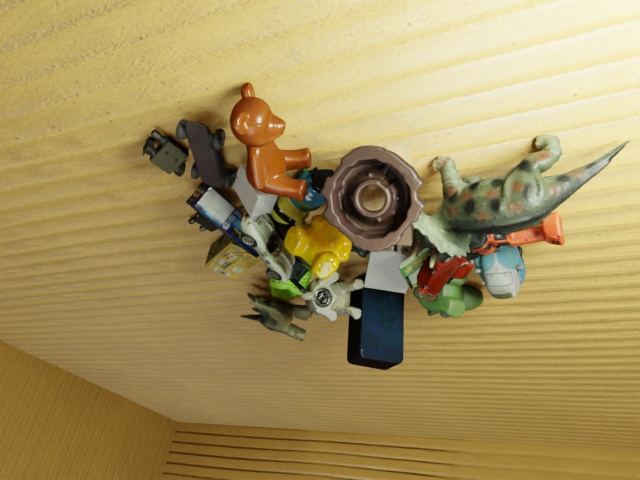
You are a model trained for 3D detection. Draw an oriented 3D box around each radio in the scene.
[{"bbox_3d":[0.147,0.214,1.396,0.131,0.229,0.073,17,149,-20],"label":"radio"}]

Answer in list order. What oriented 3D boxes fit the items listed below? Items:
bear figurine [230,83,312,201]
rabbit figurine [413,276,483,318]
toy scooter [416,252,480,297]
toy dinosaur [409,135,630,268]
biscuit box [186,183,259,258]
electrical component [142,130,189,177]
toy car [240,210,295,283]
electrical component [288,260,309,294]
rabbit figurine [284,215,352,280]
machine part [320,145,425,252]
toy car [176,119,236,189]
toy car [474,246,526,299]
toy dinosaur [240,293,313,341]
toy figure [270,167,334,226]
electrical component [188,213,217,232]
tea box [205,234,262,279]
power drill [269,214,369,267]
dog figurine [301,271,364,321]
[{"bbox_3d":[-0.085,-0.172,0.950,0.132,0.120,0.195,4,143,3],"label":"bear figurine"},{"bbox_3d":[0.329,0.148,1.346,0.170,0.121,0.159,14,156,-35],"label":"rabbit figurine"},{"bbox_3d":[0.267,0.065,1.158,0.184,0.075,0.135,1,124,-56],"label":"toy scooter"},{"bbox_3d":[0.311,-0.064,0.927,0.405,0.192,0.131,-14,143,36],"label":"toy dinosaur"},{"bbox_3d":[-0.201,-0.042,1.207,0.202,0.059,0.063,44,168,-33],"label":"biscuit box"},{"bbox_3d":[-0.312,-0.173,1.086,0.102,0.045,0.078,31,115,-33],"label":"electrical component"},{"bbox_3d":[-0.110,0.014,1.182,0.056,0.073,0.201,-5,135,31],"label":"toy car"},{"bbox_3d":[-0.066,0.073,1.295,0.119,0.048,0.074,41,-176,33],"label":"electrical component"},{"bbox_3d":[0.039,-0.023,1.069,0.162,0.122,0.173,-10,135,-53],"label":"rabbit figurine"},{"bbox_3d":[0.092,-0.072,0.919,0.180,0.179,0.056,0,-169,17],"label":"machine part"},{"bbox_3d":[-0.219,-0.169,1.051,0.089,0.053,0.202,18,154,9],"label":"toy car"},{"bbox_3d":[0.410,0.081,1.220,0.109,0.103,0.161,-5,143,26],"label":"toy car"},{"bbox_3d":[-0.126,0.218,1.550,0.199,0.105,0.471,15,165,-1],"label":"toy dinosaur"},{"bbox_3d":[-0.039,-0.091,1.100,0.089,0.082,0.180,33,148,-14],"label":"toy figure"},{"bbox_3d":[-0.271,-0.047,1.295,0.094,0.021,0.063,-17,139,39],"label":"electrical component"},{"bbox_3d":[-0.211,0.030,1.357,0.098,0.068,0.169,27,144,-25],"label":"tea box"},{"bbox_3d":[-0.003,-0.004,1.231,0.207,0.086,0.231,-13,141,27],"label":"power drill"},{"bbox_3d":[0.005,0.143,1.391,0.172,0.121,0.191,19,170,-23],"label":"dog figurine"}]
